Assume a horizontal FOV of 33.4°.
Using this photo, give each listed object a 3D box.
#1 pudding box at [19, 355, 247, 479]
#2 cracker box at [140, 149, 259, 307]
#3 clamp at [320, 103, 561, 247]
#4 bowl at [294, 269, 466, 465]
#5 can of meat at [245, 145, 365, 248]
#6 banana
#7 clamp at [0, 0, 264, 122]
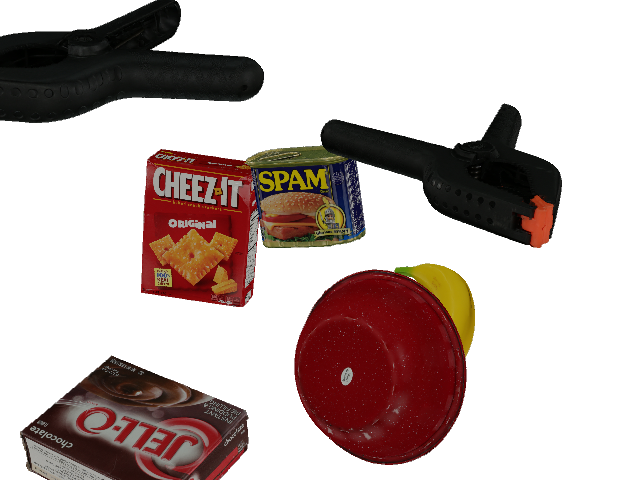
[{"bbox_3d":[-0.115,0.126,0.670,0.114,0.039,0.089,16,34,25],"label":"pudding box"},{"bbox_3d":[-0.179,-0.016,1.595,0.164,0.214,0.072,9,19,8],"label":"cracker box"},{"bbox_3d":[0.096,-0.051,0.752,0.164,0.036,0.210,-5,26,-10],"label":"clamp"},{"bbox_3d":[0.034,0.105,0.863,0.162,0.162,0.055,0,1,34],"label":"bowl"},{"bbox_3d":[-0.012,-0.040,0.983,0.102,0.084,0.057,-1,17,24],"label":"can of meat"},{"bbox_3d":[0.124,0.076,1.078,0.070,0.037,0.198,-29,28,11],"label":"banana"},{"bbox_3d":[-0.130,-0.103,0.606,0.171,0.039,0.120,-8,28,-22],"label":"clamp"}]
